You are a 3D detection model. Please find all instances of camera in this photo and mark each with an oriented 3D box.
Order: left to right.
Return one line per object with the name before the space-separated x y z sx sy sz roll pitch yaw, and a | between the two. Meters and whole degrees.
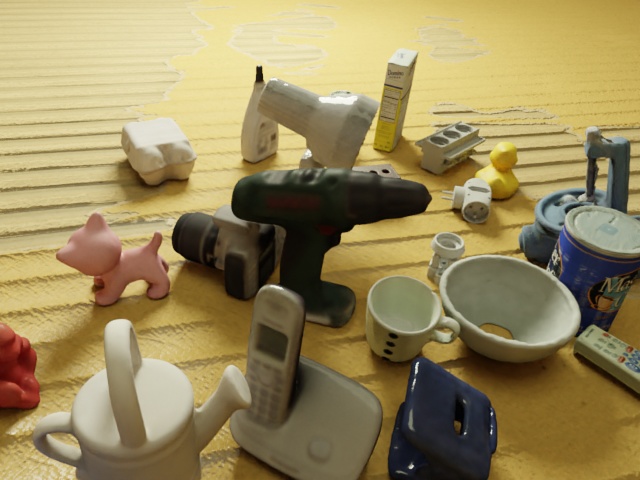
camera | -0.122 -0.010 0.788 0.136 0.101 0.143 16 38 14

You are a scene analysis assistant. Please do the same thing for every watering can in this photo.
watering can | -0.151 0.148 0.495 0.173 0.194 0.100 -21 44 -30

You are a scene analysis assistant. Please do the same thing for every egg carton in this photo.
egg carton | -0.282 -0.157 0.993 0.107 0.069 0.150 -16 41 -26

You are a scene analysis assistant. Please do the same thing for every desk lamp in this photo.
desk lamp | -0.019 -0.133 0.870 0.203 0.214 0.118 12 37 10

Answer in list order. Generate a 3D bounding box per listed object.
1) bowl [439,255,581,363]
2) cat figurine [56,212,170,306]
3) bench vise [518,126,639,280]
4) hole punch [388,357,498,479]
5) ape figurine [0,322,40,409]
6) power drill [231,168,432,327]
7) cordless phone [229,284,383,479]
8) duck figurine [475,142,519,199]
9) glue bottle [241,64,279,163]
bowl | 0.226 0.096 0.709 0.167 0.075 0.167 3 37 -2
cat figurine | -0.257 0.019 0.719 0.128 0.118 0.067 -9 39 -18
bench vise | 0.407 -0.055 0.811 0.207 0.220 0.121 -1 37 -8
hole punch | 0.126 0.182 0.567 0.101 0.091 0.109 12 37 9
ape figurine | -0.328 0.124 0.591 0.076 0.092 0.078 10 37 7
power drill | 0.006 0.002 0.696 0.229 0.208 0.075 11 37 9
cordless phone | -0.011 0.136 0.535 0.147 0.185 0.094 19 39 18
duck figurine | 0.319 -0.129 1.011 0.077 0.086 0.105 16 38 15
glue bottle | -0.107 -0.228 1.021 0.037 0.173 0.078 28 42 28
